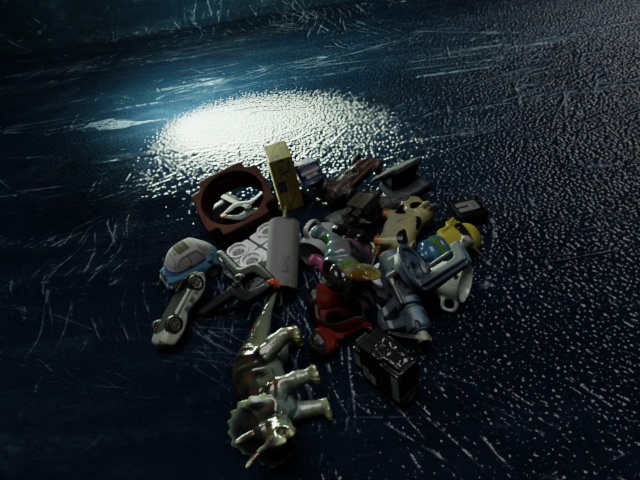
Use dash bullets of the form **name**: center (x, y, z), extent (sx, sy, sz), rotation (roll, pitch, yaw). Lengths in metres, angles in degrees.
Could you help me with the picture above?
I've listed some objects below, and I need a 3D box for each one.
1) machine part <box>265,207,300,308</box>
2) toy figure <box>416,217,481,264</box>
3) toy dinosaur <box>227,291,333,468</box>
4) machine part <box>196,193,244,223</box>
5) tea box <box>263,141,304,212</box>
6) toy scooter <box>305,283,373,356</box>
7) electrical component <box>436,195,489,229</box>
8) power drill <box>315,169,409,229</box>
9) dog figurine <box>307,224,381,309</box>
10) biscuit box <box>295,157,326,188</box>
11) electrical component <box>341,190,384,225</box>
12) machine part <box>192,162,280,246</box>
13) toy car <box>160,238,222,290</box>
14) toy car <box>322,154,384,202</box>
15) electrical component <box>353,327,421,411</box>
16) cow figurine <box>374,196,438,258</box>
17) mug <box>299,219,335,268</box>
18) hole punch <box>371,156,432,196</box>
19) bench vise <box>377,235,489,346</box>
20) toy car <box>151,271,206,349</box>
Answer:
- **machine part**: center (-0.086, 0.036, 1.249), extent (0.079, 0.079, 0.243), rotation (-2, 69, 12)
- **toy figure**: center (0.287, 0.021, 1.229), extent (0.180, 0.082, 0.089), rotation (-26, 53, -24)
- **toy dinosaur**: center (-0.103, 0.262, 1.022), extent (0.192, 0.131, 0.405), rotation (-20, 34, -10)
- **machine part**: center (-0.291, -0.089, 1.540), extent (0.084, 0.039, 0.139), rotation (28, 51, 28)
- **tea box**: center (-0.100, -0.175, 1.487), extent (0.068, 0.169, 0.098), rotation (-17, 41, -6)
- **toy scooter**: center (0.038, 0.160, 1.130), extent (0.135, 0.075, 0.184), rotation (-9, 43, 3)
- **electrical component**: center (0.349, -0.063, 1.337), extent (0.119, 0.047, 0.075), rotation (-12, 39, -2)
- **power drill**: center (0.097, -0.105, 1.436), extent (0.232, 0.085, 0.207), rotation (-27, 49, -13)
- **dog figurine**: center (0.075, 0.057, 1.156), extent (0.191, 0.108, 0.219), rotation (-2, 27, -34)
- **biscuit box**: center (-0.035, -0.193, 1.511), extent (0.063, 0.059, 0.203), rotation (-26, 12, -2)
- **electrical component**: center (0.110, -0.081, 1.332), extent (0.078, 0.045, 0.102), rotation (12, 54, 47)
- **machine part**: center (-0.224, -0.094, 1.443), extent (0.201, 0.087, 0.201), rotation (-28, 62, -6)
- **toy car**: center (-0.327, 0.048, 1.334), extent (0.162, 0.102, 0.109), rotation (-28, 41, -21)
- **toy car**: center (0.089, -0.169, 1.412), extent (0.089, 0.053, 0.202), rotation (22, 51, 33)
- **electrical component**: center (0.121, 0.231, 0.994), extent (0.058, 0.114, 0.134), rotation (-33, 46, -26)
- **cow figurine**: center (0.214, -0.037, 1.311), extent (0.127, 0.085, 0.195), rotation (8, 47, 20)
- **mug**: center (-0.003, -0.004, 1.311), extent (0.081, 0.109, 0.107), rotation (-8, 32, 39)
- **hole punch**: center (0.229, -0.165, 1.473), extent (0.142, 0.092, 0.116), rotation (-33, 15, -20)
- **bench vise**: center (0.210, 0.083, 1.066), extent (0.240, 0.128, 0.224), rotation (-39, 38, 26)
- **toy car**: center (-0.319, 0.154, 1.220), extent (0.073, 0.056, 0.202), rotation (-20, 36, 38)
